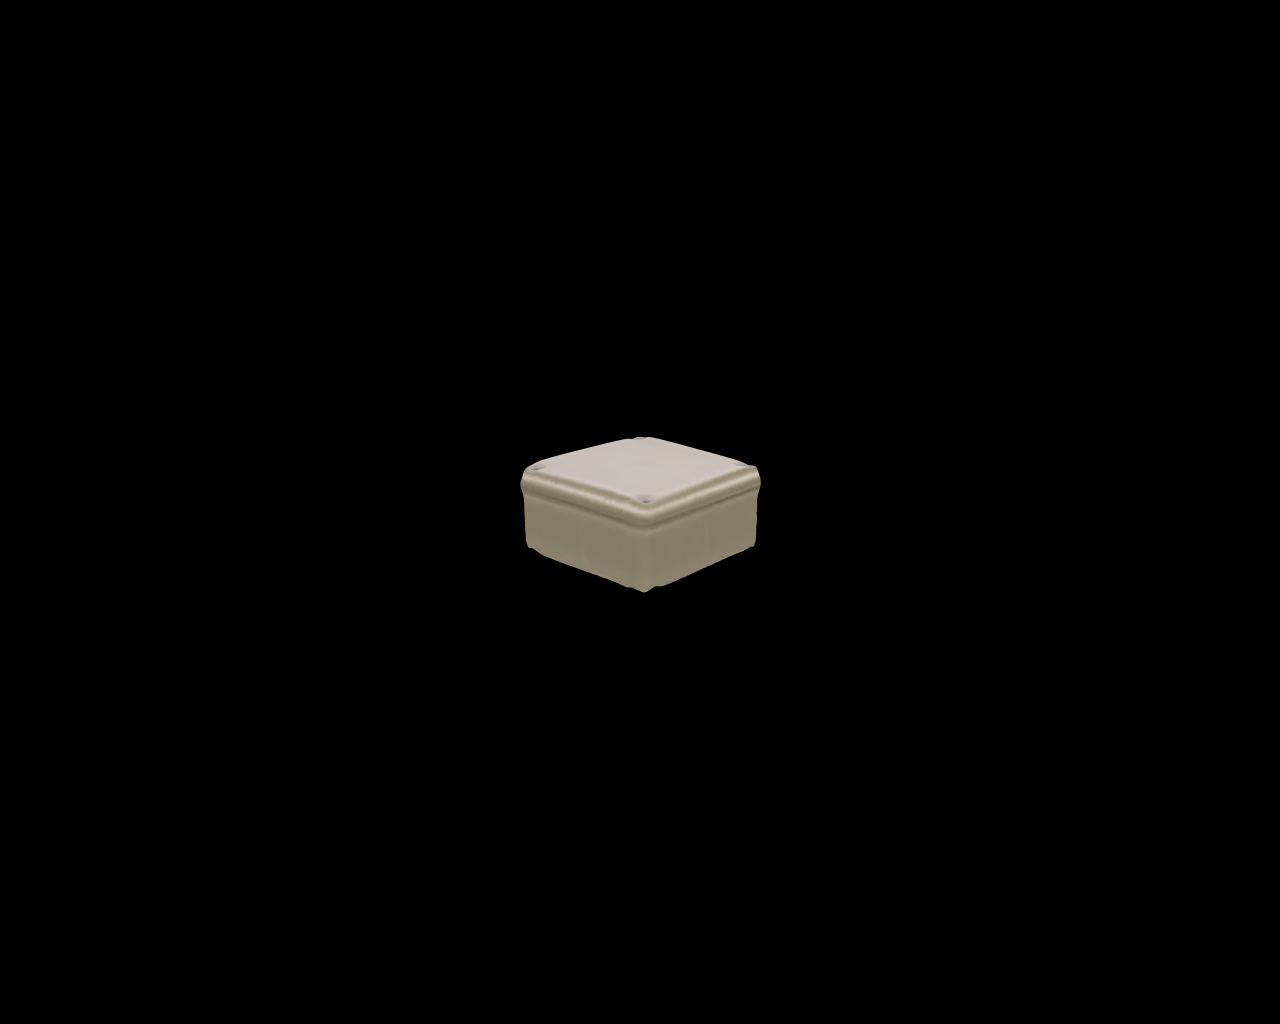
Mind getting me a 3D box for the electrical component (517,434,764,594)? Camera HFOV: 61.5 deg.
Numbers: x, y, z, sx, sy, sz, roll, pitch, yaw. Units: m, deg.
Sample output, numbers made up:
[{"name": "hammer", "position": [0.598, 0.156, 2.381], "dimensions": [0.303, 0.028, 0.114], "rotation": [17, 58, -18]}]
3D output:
[{"name": "electrical component", "position": [0.001, -0.003, 0.650], "dimensions": [0.109, 0.056, 0.109], "rotation": [18, 26, 41]}]
